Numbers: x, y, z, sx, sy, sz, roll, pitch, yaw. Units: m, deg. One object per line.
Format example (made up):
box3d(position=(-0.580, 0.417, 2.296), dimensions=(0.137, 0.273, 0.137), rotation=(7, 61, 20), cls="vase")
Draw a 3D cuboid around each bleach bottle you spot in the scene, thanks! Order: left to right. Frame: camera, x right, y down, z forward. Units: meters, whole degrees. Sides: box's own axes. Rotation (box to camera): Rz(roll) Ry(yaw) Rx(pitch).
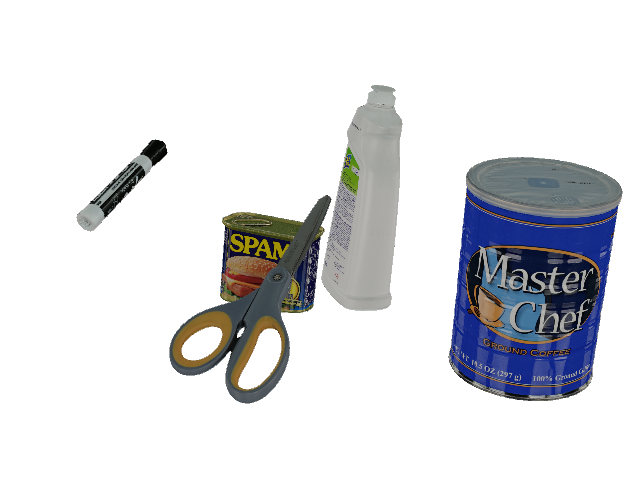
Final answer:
box3d(position=(0.057, -0.052, 1.236), dimensions=(0.068, 0.251, 0.103), rotation=(-1, 22, -23), cls="bleach bottle")

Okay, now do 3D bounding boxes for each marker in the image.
box3d(position=(-0.172, -0.051, 0.939), dimensions=(0.020, 0.020, 0.121), rotation=(0, 38, 33), cls="marker")

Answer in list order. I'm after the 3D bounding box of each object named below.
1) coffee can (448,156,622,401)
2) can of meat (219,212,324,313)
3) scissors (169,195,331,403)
box3d(position=(0.146, 0.024, 0.737), dimensions=(0.103, 0.140, 0.103), rotation=(2, 22, -1), cls="coffee can")
box3d(position=(-0.052, 0.023, 1.089), dimensions=(0.102, 0.084, 0.057), rotation=(11, 16, 19), cls="can of meat")
box3d(position=(-0.052, 0.036, 0.798), dimensions=(0.096, 0.201, 0.016), rotation=(1, -44, 10), cls="scissors")
